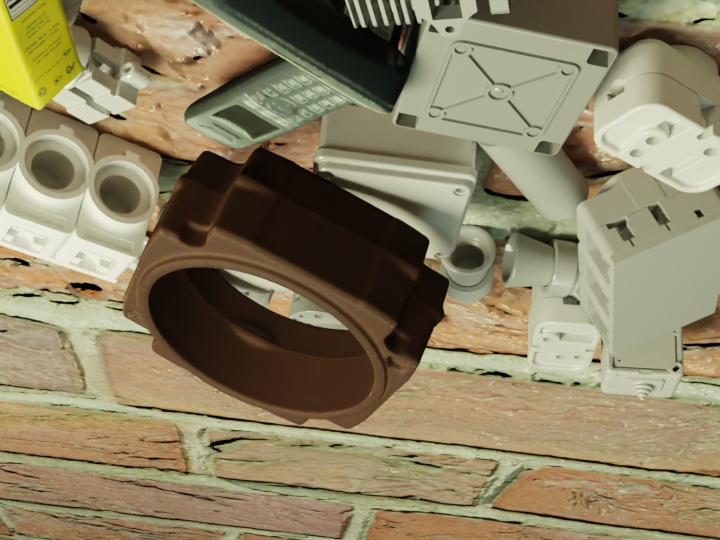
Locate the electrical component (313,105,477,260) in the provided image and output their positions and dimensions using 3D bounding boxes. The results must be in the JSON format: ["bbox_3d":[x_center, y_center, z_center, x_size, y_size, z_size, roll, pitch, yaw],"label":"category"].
[{"bbox_3d":[0.021,-0.061,0.760,0.109,0.056,0.108,7,152,-1],"label":"electrical component"}]

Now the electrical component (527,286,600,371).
[{"bbox_3d":[0.173,0.040,0.913,0.054,0.059,0.095,4,152,4],"label":"electrical component"}]

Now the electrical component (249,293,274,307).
[{"bbox_3d":[-0.104,0.007,0.927,0.043,0.043,0.062,-10,147,28],"label":"electrical component"}]

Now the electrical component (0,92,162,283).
[{"bbox_3d":[-0.227,-0.063,0.772,0.150,0.089,0.062,21,149,-25],"label":"electrical component"}]

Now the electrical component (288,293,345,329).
[{"bbox_3d":[-0.034,0.028,0.948,0.055,0.047,0.055,5,152,3],"label":"electrical component"}]

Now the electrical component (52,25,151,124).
[{"bbox_3d":[-0.178,-0.127,0.691,0.066,0.048,0.055,-13,154,32],"label":"electrical component"}]

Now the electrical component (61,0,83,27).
[{"bbox_3d":[-0.176,-0.166,0.621,0.044,0.044,0.065,18,155,-20],"label":"electrical component"}]

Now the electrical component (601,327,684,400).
[{"bbox_3d":[0.238,0.068,0.913,0.062,0.096,0.061,3,153,7],"label":"electrical component"}]

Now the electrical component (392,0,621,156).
[{"bbox_3d":[0.082,-0.125,0.627,0.109,0.056,0.108,10,152,-6],"label":"electrical component"}]

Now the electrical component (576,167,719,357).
[{"bbox_3d":[0.211,-0.010,0.787,0.089,0.061,0.150,-23,149,-1],"label":"electrical component"}]

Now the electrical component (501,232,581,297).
[{"bbox_3d":[0.144,-0.004,0.853,0.055,0.045,0.045,9,152,-6],"label":"electrical component"}]

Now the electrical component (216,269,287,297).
[{"bbox_3d":[-0.078,-0.018,0.862,0.089,0.055,0.050,-10,148,28],"label":"electrical component"}]

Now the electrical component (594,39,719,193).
[{"bbox_3d":[0.190,-0.096,0.654,0.095,0.059,0.054,22,148,-27],"label":"electrical component"}]

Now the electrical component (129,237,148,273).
[{"bbox_3d":[-0.165,0.011,0.929,0.078,0.058,0.057,34,155,2],"label":"electrical component"}]

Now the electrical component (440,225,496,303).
[{"bbox_3d":[0.086,-0.004,0.866,0.045,0.045,0.055,3,152,6],"label":"electrical component"}]

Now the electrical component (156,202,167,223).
[{"bbox_3d":[-0.135,-0.045,0.842,0.040,0.040,0.046,17,145,-19],"label":"electrical component"}]
